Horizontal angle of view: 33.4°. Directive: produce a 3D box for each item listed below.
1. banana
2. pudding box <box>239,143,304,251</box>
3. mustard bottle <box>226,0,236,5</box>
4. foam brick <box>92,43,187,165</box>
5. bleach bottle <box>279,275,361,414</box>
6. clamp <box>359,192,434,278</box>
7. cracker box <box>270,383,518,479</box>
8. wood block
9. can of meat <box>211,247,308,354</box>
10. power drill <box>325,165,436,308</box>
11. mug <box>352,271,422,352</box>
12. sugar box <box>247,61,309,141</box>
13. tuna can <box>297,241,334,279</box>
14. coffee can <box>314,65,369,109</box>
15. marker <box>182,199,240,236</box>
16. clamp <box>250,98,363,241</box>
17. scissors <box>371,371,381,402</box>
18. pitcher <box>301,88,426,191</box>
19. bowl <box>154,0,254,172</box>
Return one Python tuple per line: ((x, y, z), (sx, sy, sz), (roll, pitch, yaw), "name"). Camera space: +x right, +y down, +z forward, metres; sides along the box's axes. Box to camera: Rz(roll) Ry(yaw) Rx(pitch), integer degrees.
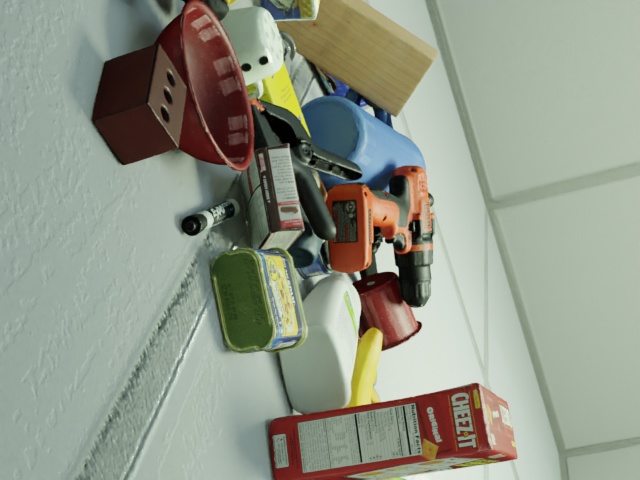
((0.053, 0.205, 1.261), (0.037, 0.069, 0.198), (6, -73, 63), "banana")
((-0.050, -0.037, 1.073), (0.114, 0.039, 0.090), (130, -50, -73), "pudding box")
((-0.104, -0.321, 1.176), (0.096, 0.058, 0.191), (62, 20, -46), "mustard bottle")
((-0.144, -0.110, 0.859), (0.053, 0.051, 0.078), (60, 22, -44), "foam brick")
((0.012, 0.106, 1.217), (0.250, 0.068, 0.102), (-55, 134, -74), "bleach bottle")
((0.060, 0.008, 1.427), (0.036, 0.165, 0.209), (39, 25, 27), "clamp")
((0.076, 0.199, 1.067), (0.164, 0.214, 0.072), (36, 43, -67), "cracker box")
((0.041, -0.257, 1.372), (0.206, 0.090, 0.090), (33, 21, -1), "wood block")
((-0.058, 0.057, 1.013), (0.083, 0.057, 0.102), (8, 68, -71), "can of meat")
((0.081, -0.002, 1.321), (0.187, 0.057, 0.184), (-4, 89, -57), "power drill")
((0.072, 0.098, 1.408), (0.117, 0.093, 0.081), (-35, 108, -45), "mug")
((-0.062, -0.173, 1.222), (0.093, 0.048, 0.176), (-65, 140, -64), "sugar box")
((-0.008, 0.002, 1.278), (0.086, 0.034, 0.086), (-11, 90, -74), "tuna can")
((0.039, -0.273, 1.569), (0.140, 0.103, 0.103), (58, 23, -48), "coffee can")
((-0.101, -0.022, 0.997), (0.121, 0.020, 0.020), (-37, 113, -74), "marker")
((-0.019, -0.093, 1.173), (0.171, 0.039, 0.120), (53, 35, -14), "clamp")
((0.050, 0.163, 1.361), (0.201, 0.016, 0.096), (66, 19, -48), "scissors")
((0.048, -0.120, 1.420), (0.149, 0.145, 0.242), (52, 10, 20), "pitcher")
((-0.115, -0.135, 0.979), (0.162, 0.055, 0.162), (-14, 90, -75), "bowl")
